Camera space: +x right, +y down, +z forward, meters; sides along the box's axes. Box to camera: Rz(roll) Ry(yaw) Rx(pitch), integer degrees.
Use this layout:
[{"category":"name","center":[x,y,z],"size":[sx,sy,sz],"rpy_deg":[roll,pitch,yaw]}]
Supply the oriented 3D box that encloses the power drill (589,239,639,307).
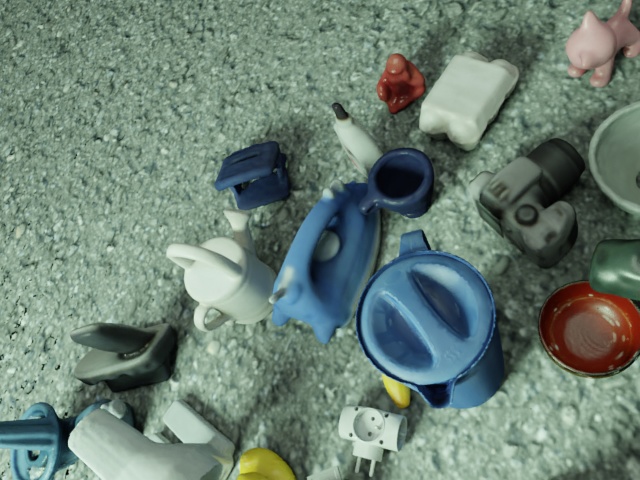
[{"category":"power drill","center":[0.393,0.059,0.572],"size":[0.228,0.209,0.076],"rpy_deg":[10,71,26]}]

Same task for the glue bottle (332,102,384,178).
[{"category":"glue bottle","center":[0.051,-0.147,0.832],"size":[0.037,0.174,0.078],"rpy_deg":[-44,58,-1]}]

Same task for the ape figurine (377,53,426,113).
[{"category":"ape figurine","center":[0.125,-0.255,0.899],"size":[0.077,0.092,0.076],"rpy_deg":[9,71,26]}]

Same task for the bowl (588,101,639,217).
[{"category":"bowl","center":[0.422,-0.089,0.708],"size":[0.167,0.075,0.167],"rpy_deg":[-9,64,19]}]

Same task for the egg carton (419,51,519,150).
[{"category":"egg carton","center":[0.219,-0.209,0.852],"size":[0.107,0.070,0.150],"rpy_deg":[28,80,31]}]

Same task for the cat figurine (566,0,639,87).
[{"category":"cat figurine","center":[0.384,-0.275,0.784],"size":[0.128,0.118,0.067],"rpy_deg":[-47,58,-3]}]

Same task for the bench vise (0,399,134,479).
[{"category":"bench vise","center":[-0.383,0.262,0.797],"size":[0.207,0.220,0.121],"rpy_deg":[-42,58,0]}]

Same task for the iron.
[{"category":"iron","center":[0.007,0.003,0.800],"size":[0.118,0.142,0.258],"rpy_deg":[15,73,28]}]

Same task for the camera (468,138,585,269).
[{"category":"camera","center":[0.283,-0.062,0.738],"size":[0.137,0.101,0.142],"rpy_deg":[-41,58,1]}]

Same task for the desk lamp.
[{"category":"desk lamp","center":[-0.197,0.283,0.713],"size":[0.202,0.214,0.118],"rpy_deg":[28,80,31]}]

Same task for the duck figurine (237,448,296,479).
[{"category":"duck figurine","center":[-0.079,0.313,0.725],"size":[0.077,0.086,0.104],"rpy_deg":[-34,58,5]}]

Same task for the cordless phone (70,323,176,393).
[{"category":"cordless phone","center":[-0.315,0.156,0.838],"size":[0.147,0.185,0.094],"rpy_deg":[-20,60,13]}]

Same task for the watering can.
[{"category":"watering can","center":[-0.141,0.039,0.814],"size":[0.100,0.195,0.173],"rpy_deg":[-11,63,18]}]

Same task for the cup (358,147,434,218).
[{"category":"cup","center":[0.113,-0.062,0.813],"size":[0.118,0.095,0.091],"rpy_deg":[-38,58,3]}]

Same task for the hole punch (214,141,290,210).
[{"category":"hole punch","center":[-0.114,-0.114,0.935],"size":[0.108,0.091,0.101],"rpy_deg":[-16,62,15]}]
